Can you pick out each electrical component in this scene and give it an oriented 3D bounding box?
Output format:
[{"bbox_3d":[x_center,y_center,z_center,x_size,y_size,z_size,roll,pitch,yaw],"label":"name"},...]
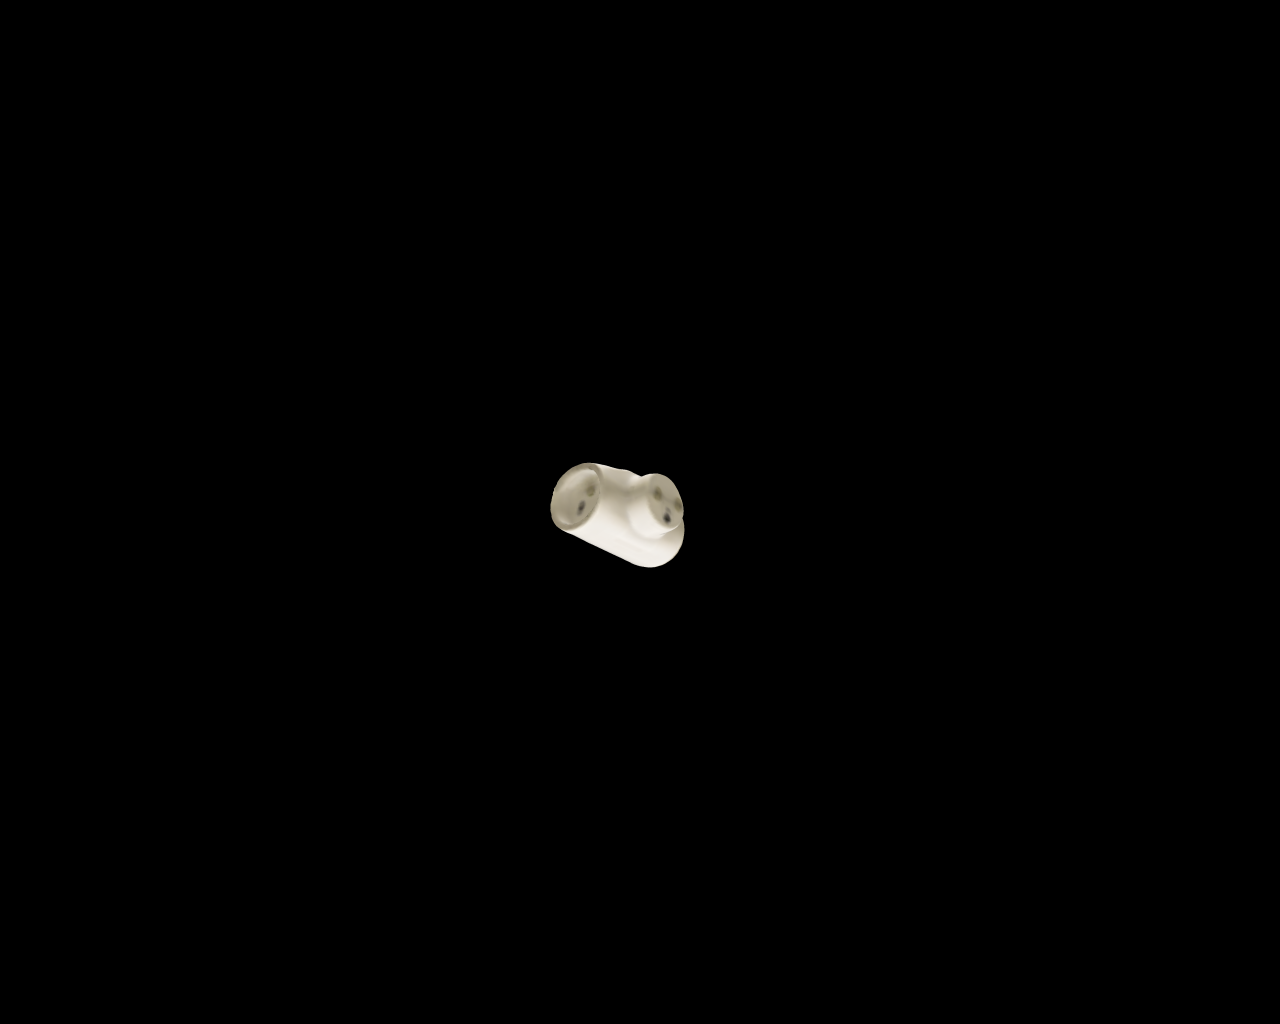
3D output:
[{"bbox_3d":[0.001,-0.003,0.650,0.079,0.043,0.077,-21,-33,36],"label":"electrical component"}]
